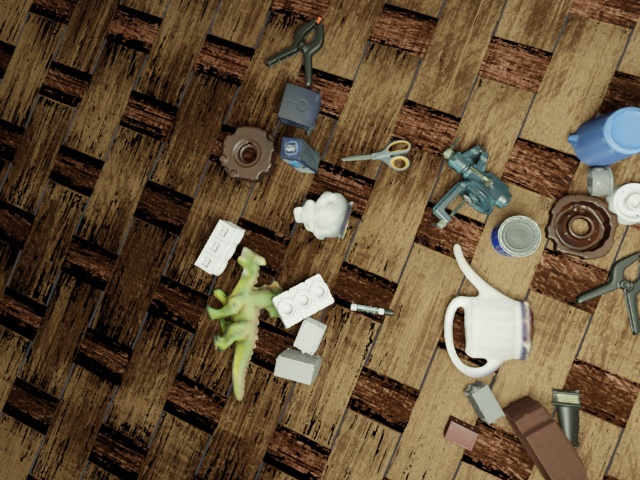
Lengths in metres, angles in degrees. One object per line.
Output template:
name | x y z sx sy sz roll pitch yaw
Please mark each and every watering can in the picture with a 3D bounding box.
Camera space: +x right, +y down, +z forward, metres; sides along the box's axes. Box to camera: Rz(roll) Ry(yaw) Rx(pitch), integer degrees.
watering can | 0.443 0.187 1.352 0.224 0.103 0.349 2 86 10

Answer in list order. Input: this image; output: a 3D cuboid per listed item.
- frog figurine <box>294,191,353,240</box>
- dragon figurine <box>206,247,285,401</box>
frog figurine | 0.004 -0.073 1.455 0.159 0.124 0.135 14 109 0
dragon figurine | -0.182 0.224 1.476 0.243 0.121 0.413 -17 83 1
